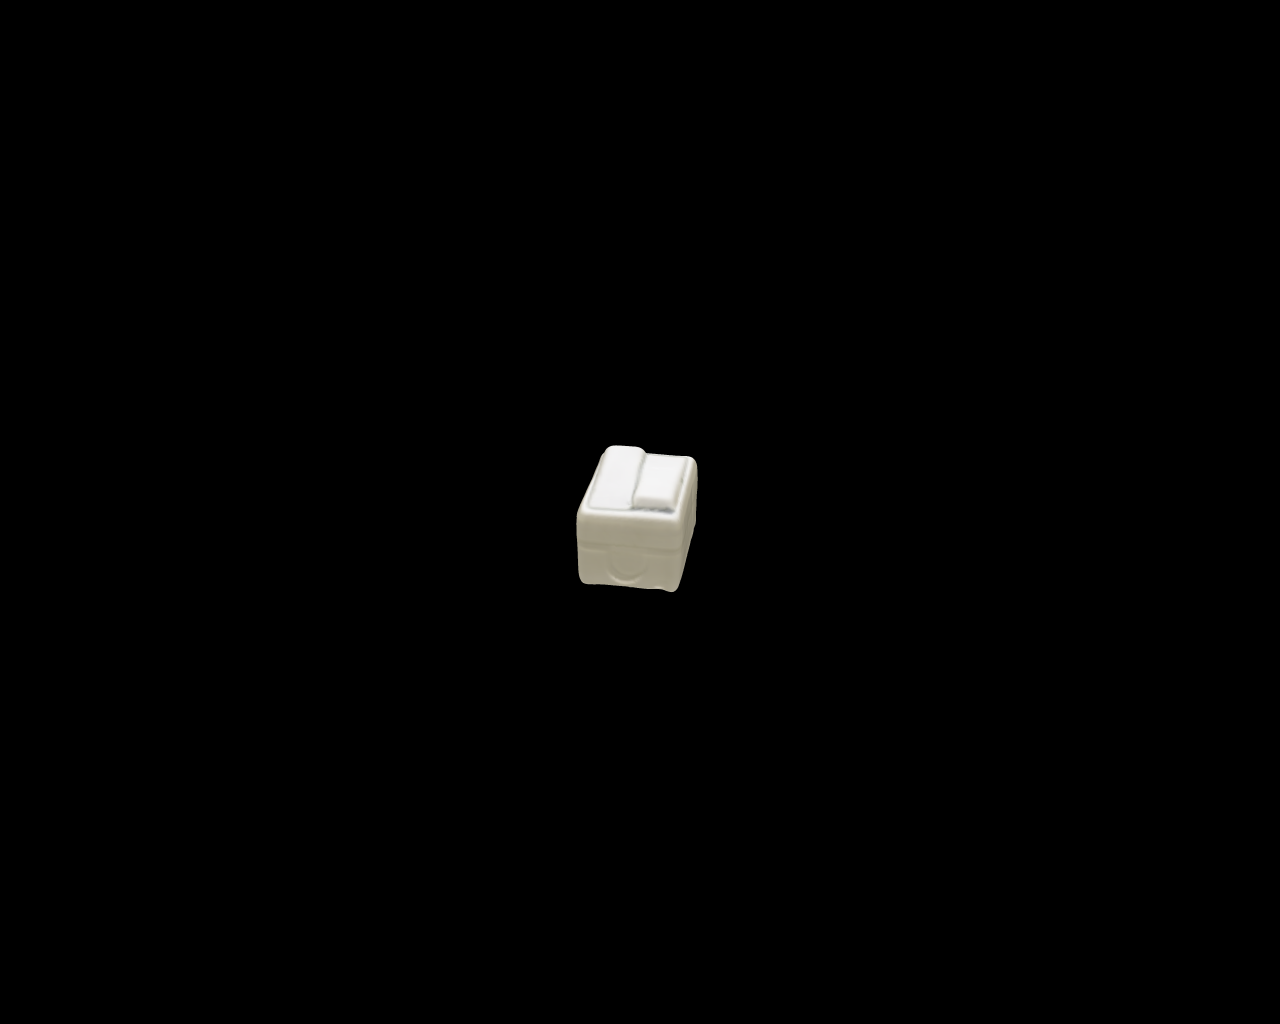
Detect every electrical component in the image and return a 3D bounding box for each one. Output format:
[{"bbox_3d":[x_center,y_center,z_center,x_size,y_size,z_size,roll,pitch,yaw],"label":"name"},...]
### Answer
[{"bbox_3d":[0.001,-0.003,0.650,0.062,0.061,0.096,6,33,9],"label":"electrical component"}]
